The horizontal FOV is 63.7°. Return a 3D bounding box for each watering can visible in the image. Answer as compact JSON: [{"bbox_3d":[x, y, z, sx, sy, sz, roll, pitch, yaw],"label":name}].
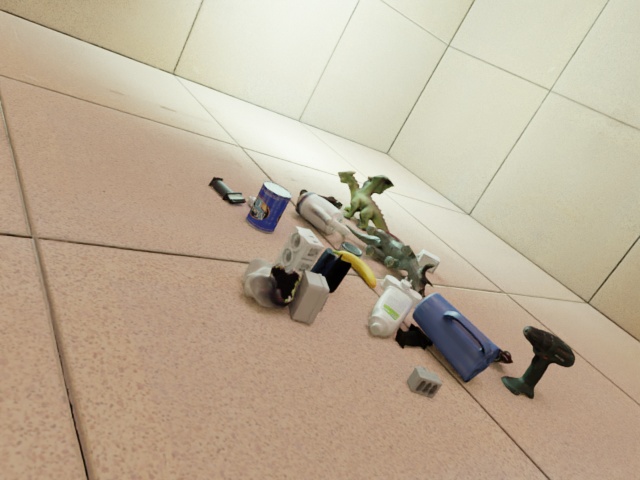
[{"bbox_3d":[0.006,-0.095,1.883,0.226,0.104,0.345,36,2,15],"label":"watering can"}]

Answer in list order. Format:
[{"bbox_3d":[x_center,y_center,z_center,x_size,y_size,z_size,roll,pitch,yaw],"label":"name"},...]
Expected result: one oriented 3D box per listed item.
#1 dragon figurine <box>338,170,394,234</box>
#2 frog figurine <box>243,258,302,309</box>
[{"bbox_3d":[0.227,-0.168,2.223,0.414,0.240,0.122,35,14,23],"label":"dragon figurine"},{"bbox_3d":[-0.140,0.109,1.284,0.159,0.122,0.138,-2,6,39],"label":"frog figurine"}]
